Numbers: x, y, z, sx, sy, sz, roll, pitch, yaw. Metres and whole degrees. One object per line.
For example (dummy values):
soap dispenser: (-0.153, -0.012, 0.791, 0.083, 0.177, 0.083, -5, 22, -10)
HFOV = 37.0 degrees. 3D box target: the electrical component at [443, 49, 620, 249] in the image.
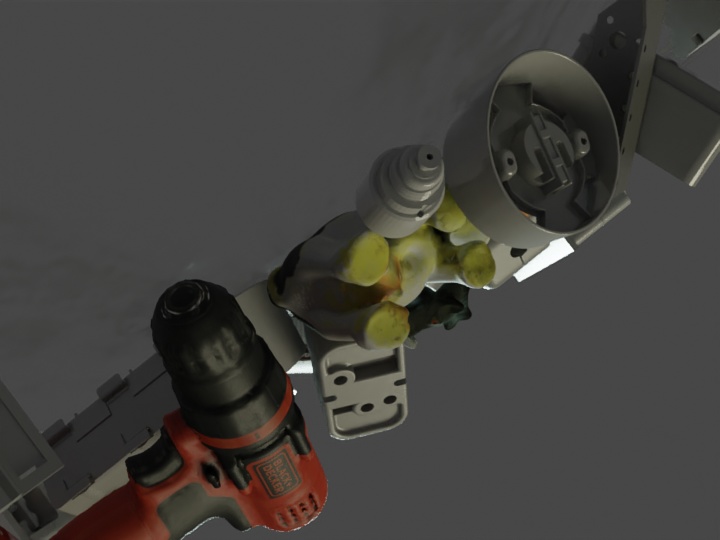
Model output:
electrical component: (0.097, -0.064, 0.598, 0.099, 0.099, 0.064, -36, -179, -35)

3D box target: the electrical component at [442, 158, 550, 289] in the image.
electrical component: (0.075, -0.034, 0.734, 0.059, 0.095, 0.053, -38, 134, -5)

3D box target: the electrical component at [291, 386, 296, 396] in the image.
electrical component: (-0.116, 0.119, 0.992, 0.099, 0.064, 0.099, -38, 176, -3)

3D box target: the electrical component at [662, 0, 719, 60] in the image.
electrical component: (0.249, -0.197, 0.745, 0.056, 0.050, 0.089, -35, 175, -39)

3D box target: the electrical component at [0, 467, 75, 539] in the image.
electrical component: (-0.189, 0.201, 0.633, 0.089, 0.150, 0.062, -39, 176, 16)

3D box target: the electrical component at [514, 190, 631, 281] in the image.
electrical component: (0.126, -0.061, 0.795, 0.060, 0.105, 0.186, -38, 176, -6)

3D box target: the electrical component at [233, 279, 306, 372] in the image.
electrical component: (-0.085, 0.053, 0.682, 0.099, 0.064, 0.099, -32, -171, 6)

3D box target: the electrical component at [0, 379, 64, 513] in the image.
electrical component: (-0.148, 0.076, 0.366, 0.081, 0.042, 0.064, -36, 179, -25)

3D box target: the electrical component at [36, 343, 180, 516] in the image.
electrical component: (-0.114, 0.088, 0.595, 0.121, 0.078, 0.063, -38, 147, 4)

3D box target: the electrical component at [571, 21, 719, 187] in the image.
electrical component: (0.188, -0.110, 0.699, 0.057, 0.113, 0.078, -60, 169, 19)

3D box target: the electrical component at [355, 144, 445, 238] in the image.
electrical component: (0.024, -0.044, 0.544, 0.040, 0.040, 0.078, -37, 176, -20)

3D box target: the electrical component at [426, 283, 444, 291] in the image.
electrical component: (0.057, -0.030, 0.931, 0.079, 0.043, 0.077, 29, 90, -54)

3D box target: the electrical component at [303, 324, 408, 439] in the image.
electrical component: (-0.004, 0.055, 0.688, 0.054, 0.059, 0.095, -13, 136, -7)
